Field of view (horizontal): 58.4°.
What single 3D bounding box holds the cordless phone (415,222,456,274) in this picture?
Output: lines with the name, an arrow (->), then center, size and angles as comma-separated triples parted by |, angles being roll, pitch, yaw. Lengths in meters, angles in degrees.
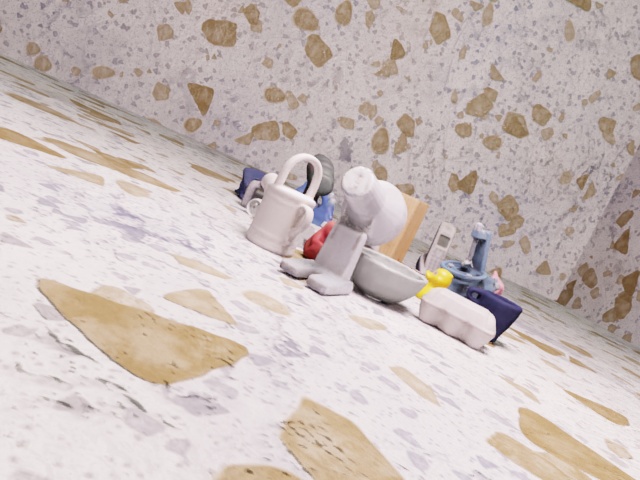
cordless phone -> 0.354, 0.054, 1.591 | 0.148, 0.185, 0.094 | 23, 7, -16

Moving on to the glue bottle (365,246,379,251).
glue bottle -> 0.107, -0.008, 1.262 | 0.078, 0.173, 0.037 | 21, 8, -27

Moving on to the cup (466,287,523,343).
cup -> 0.348, 0.157, 1.193 | 0.117, 0.095, 0.092 | 26, 7, 7

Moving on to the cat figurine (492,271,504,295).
cat figurine -> 0.497, 0.148, 1.669 | 0.067, 0.118, 0.128 | 27, 7, 15

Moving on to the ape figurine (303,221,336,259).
ape figurine -> 0.011, 0.004, 1.174 | 0.078, 0.092, 0.075 | 17, 10, -46

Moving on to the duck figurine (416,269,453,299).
duck figurine -> 0.279, 0.111, 1.331 | 0.104, 0.086, 0.078 | 29, 8, 28

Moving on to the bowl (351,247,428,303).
bowl -> 0.117, 0.074, 1.099 | 0.167, 0.075, 0.167 | 25, 7, -3

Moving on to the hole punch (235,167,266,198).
hole punch -> -0.176, -0.148, 1.639 | 0.109, 0.091, 0.100 | 21, 8, -26

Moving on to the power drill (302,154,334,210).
power drill -> -0.027, -0.106, 1.372 | 0.076, 0.208, 0.229 | 23, 7, -12

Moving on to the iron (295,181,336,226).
iron -> -0.010, -0.093, 1.605 | 0.119, 0.141, 0.257 | 21, 8, -31

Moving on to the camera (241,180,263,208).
camera -> -0.119, -0.111, 1.524 | 0.143, 0.101, 0.137 | 25, 7, 2

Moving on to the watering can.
watering can -> -0.065, -0.078, 1.100 | 0.172, 0.194, 0.101 | 29, 8, 28

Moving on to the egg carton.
egg carton -> 0.262, 0.146, 1.090 | 0.150, 0.069, 0.107 | 27, 8, 16

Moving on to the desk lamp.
desk lamp -> 0.055, -0.018, 0.997 | 0.117, 0.213, 0.204 | 28, 8, 22

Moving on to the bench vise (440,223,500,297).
bench vise -> 0.398, 0.069, 1.498 | 0.121, 0.220, 0.208 | 31, 9, 38
